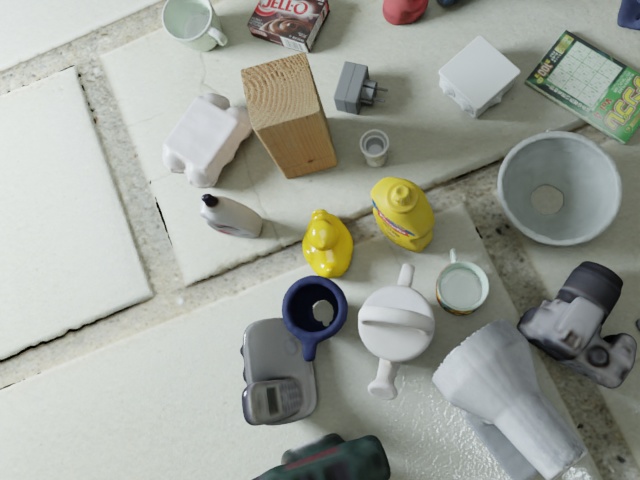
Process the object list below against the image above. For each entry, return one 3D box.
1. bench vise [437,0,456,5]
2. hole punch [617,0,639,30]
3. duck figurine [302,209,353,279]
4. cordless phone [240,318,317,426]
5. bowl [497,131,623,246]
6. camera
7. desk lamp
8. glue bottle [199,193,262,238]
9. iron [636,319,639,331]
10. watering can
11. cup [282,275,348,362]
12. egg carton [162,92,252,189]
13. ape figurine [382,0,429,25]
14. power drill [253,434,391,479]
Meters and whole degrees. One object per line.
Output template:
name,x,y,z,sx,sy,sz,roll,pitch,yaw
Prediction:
bench vise,0.191,-0.481,0.854,0.121,0.220,0.207,-45,76,-3
hole punch,0.517,-0.373,0.854,0.101,0.091,0.109,18,81,11
duck figurine,0.008,0.003,0.846,0.077,0.086,0.104,-10,77,6
cordless phone,-0.067,0.176,0.769,0.094,0.185,0.147,-14,77,5
bowl,0.336,-0.066,0.823,0.167,0.075,0.167,-2,78,7
camera,0.363,0.106,0.769,0.143,0.101,0.137,33,84,13
desk lamp,0.237,0.206,0.707,0.118,0.214,0.203,-38,76,-1
glue bottle,-0.139,-0.039,0.830,0.078,0.173,0.037,4,79,9
iron,0.548,0.155,0.713,0.258,0.141,0.119,24,82,12
watering can,0.101,0.118,0.754,0.101,0.194,0.173,-10,77,6
cup,-0.003,0.115,0.820,0.091,0.095,0.118,4,79,9
egg carton,-0.179,-0.159,0.914,0.107,0.069,0.150,31,84,13
ape figurine,0.131,-0.393,0.910,0.076,0.092,0.077,-39,76,-1
power drill,-0.022,0.307,0.723,0.229,0.208,0.075,-23,76,3
